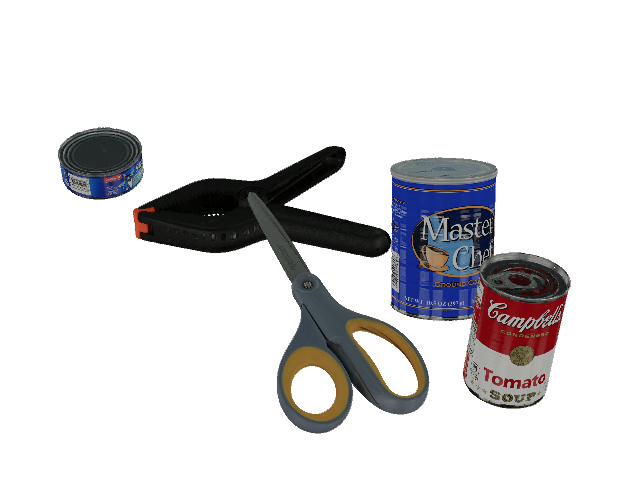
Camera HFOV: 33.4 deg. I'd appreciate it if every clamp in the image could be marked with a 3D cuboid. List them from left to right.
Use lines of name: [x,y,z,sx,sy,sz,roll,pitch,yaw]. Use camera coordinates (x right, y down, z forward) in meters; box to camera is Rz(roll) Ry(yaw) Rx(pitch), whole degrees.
clamp: [-0.055,-0.032,0.923,0.210,0.036,0.164,-4,32,-5]

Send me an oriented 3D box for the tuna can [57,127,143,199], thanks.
tuna can: [-0.228,-0.080,1.111,0.086,0.034,0.086,1,40,-1]

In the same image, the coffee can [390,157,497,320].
coffee can: [0.120,-0.004,1.049,0.103,0.140,0.103,-1,15,0]

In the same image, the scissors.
scissors: [-0.018,0.045,0.658,0.096,0.016,0.202,-32,53,-25]

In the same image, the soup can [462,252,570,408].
soup can: [0.149,0.070,0.823,0.068,0.102,0.068,3,29,-2]
